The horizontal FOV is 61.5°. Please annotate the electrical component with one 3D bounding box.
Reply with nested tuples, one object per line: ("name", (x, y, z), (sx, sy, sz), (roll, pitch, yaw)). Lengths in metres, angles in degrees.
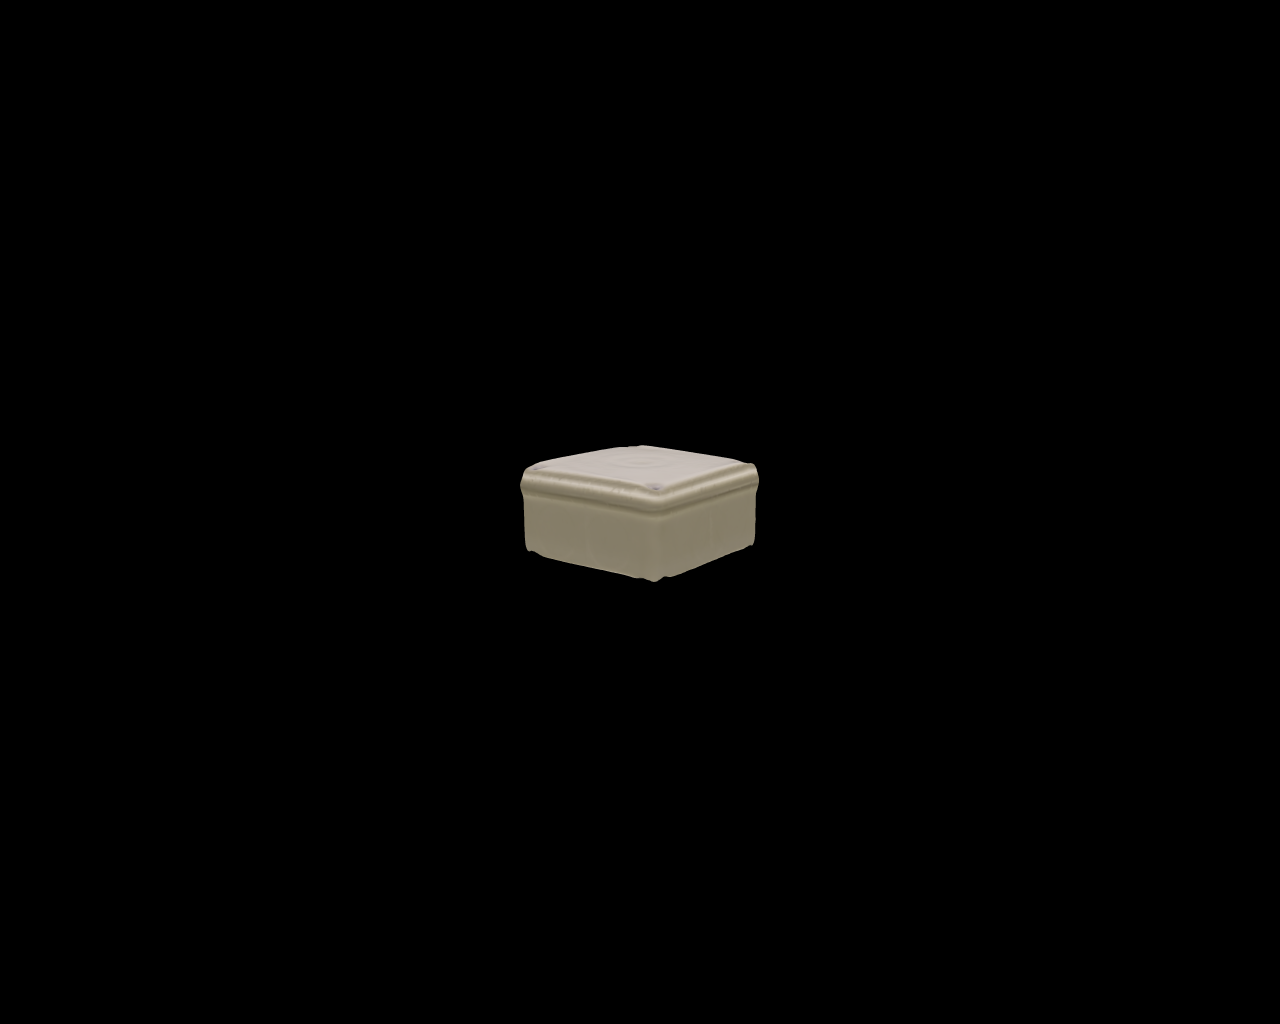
("electrical component", (0.001, -0.003, 0.650), (0.109, 0.056, 0.109), (11, 17, 38))
